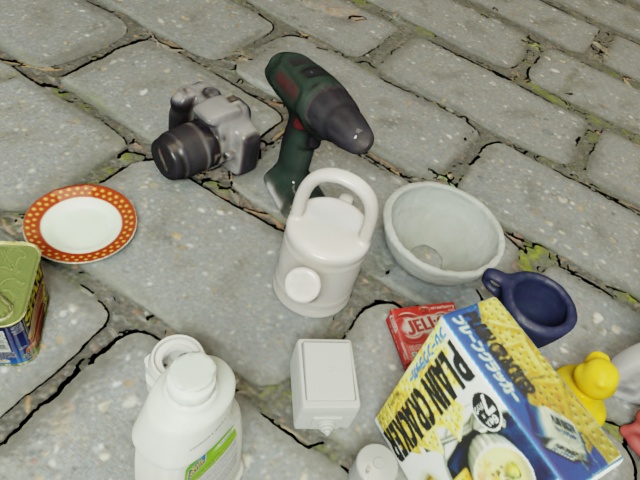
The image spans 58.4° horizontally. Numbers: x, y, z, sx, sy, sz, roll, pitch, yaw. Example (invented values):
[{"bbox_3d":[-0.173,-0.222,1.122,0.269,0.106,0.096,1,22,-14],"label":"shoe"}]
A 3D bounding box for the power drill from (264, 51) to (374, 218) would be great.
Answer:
[{"bbox_3d":[-0.013,-0.129,0.750,0.076,0.208,0.229,-14,55,-25],"label":"power drill"}]

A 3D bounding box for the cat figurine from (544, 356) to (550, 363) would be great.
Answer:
[{"bbox_3d":[0.217,0.172,0.614,0.067,0.118,0.127,-25,60,-31],"label":"cat figurine"}]

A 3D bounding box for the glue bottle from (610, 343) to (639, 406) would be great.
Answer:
[{"bbox_3d":[0.401,0.134,0.659,0.078,0.173,0.037,20,48,3],"label":"glue bottle"}]

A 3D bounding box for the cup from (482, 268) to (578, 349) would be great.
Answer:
[{"bbox_3d":[0.239,0.093,0.704,0.117,0.095,0.092,35,50,16],"label":"cup"}]

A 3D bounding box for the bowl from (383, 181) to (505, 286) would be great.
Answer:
[{"bbox_3d":[0.157,0.003,0.773,0.167,0.075,0.167,8,49,-9],"label":"bowl"}]

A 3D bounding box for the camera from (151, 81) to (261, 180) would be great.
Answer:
[{"bbox_3d":[-0.172,-0.152,0.799,0.143,0.101,0.137,42,52,20],"label":"camera"}]

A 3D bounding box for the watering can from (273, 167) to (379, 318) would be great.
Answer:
[{"bbox_3d":[0.008,0.003,0.651,0.101,0.194,0.172,6,49,-10],"label":"watering can"}]

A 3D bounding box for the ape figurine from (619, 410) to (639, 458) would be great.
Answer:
[{"bbox_3d":[0.395,0.220,0.638,0.076,0.092,0.078,21,48,4],"label":"ape figurine"}]

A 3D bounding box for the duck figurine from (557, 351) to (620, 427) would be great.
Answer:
[{"bbox_3d":[0.306,0.173,0.658,0.077,0.086,0.105,30,49,12],"label":"duck figurine"}]
